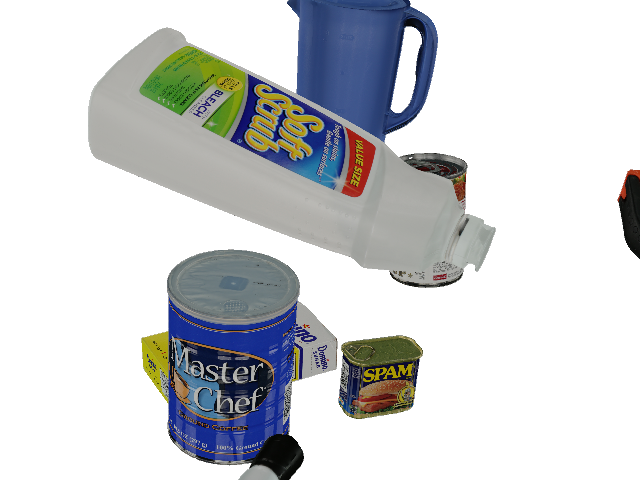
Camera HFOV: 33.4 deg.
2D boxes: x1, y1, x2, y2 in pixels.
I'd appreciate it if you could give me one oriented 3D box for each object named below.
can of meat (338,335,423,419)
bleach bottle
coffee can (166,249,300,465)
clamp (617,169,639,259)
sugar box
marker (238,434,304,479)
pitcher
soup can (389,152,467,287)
[{"bbox_3d":[0.075,0.175,1.360,0.102,0.084,0.057,-5,26,-21],"label":"can of meat"},{"bbox_3d":[-0.012,-0.047,0.653,0.251,0.068,0.102,23,43,14],"label":"bleach bottle"},{"bbox_3d":[-0.071,0.092,0.855,0.103,0.140,0.103,3,29,-2],"label":"coffee can"},{"bbox_3d":[0.267,0.012,0.702,0.120,0.039,0.171,-4,45,-24],"label":"clamp"},{"bbox_3d":[-0.081,0.113,1.072,0.176,0.048,0.093,-16,32,-25],"label":"sugar box"},{"bbox_3d":[-0.036,0.111,0.415,0.020,0.020,0.121,0,22,23],"label":"marker"},{"bbox_3d":[0.041,-0.184,1.306,0.144,0.243,0.149,-8,28,-26],"label":"pitcher"},{"bbox_3d":[0.093,-0.018,0.932,0.068,0.102,0.068,-1,22,0],"label":"soup can"}]
